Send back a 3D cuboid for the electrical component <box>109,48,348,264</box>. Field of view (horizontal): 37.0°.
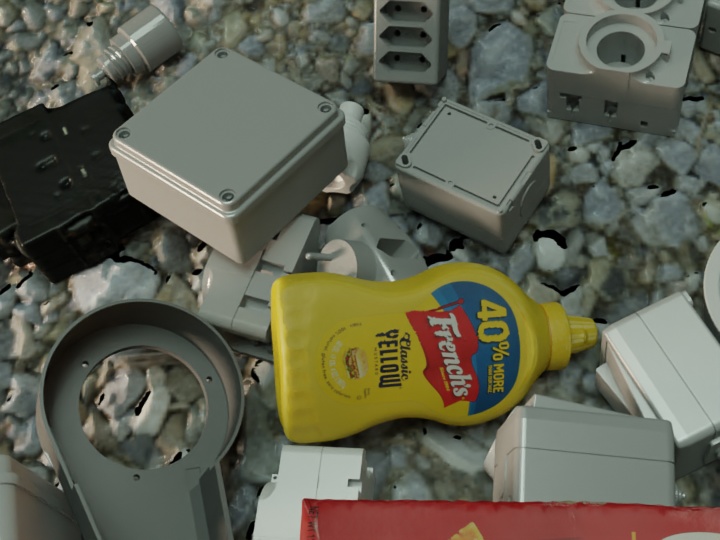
[{"bbox_3d":[-0.081,-0.075,0.684,0.109,0.056,0.108,31,61,26],"label":"electrical component"}]

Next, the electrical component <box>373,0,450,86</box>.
[{"bbox_3d":[0.041,-0.183,0.775,0.047,0.083,0.075,6,24,14],"label":"electrical component"}]

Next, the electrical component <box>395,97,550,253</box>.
[{"bbox_3d":[0.069,-0.062,0.704,0.096,0.061,0.061,28,70,23],"label":"electrical component"}]

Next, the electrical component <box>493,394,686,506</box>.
[{"bbox_3d":[0.121,0.103,0.557,0.096,0.061,0.061,6,69,-2],"label":"electrical component"}]

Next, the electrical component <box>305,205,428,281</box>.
[{"bbox_3d":[0.000,0.000,0.677,0.043,0.079,0.077,-51,54,32],"label":"electrical component"}]

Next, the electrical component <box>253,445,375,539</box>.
[{"bbox_3d":[-0.026,0.149,0.610,0.056,0.050,0.089,1,61,11],"label":"electrical component"}]

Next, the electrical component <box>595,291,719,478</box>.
[{"bbox_3d":[0.179,0.073,0.609,0.061,0.061,0.096,-26,60,-4],"label":"electrical component"}]

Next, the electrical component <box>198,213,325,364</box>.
[{"bbox_3d":[-0.065,0.007,0.696,0.056,0.050,0.089,14,65,17],"label":"electrical component"}]

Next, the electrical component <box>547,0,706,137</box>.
[{"bbox_3d":[0.190,-0.177,0.746,0.089,0.061,0.150,12,64,16],"label":"electrical component"}]

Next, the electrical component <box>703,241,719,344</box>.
[{"bbox_3d":[0.252,0.025,0.622,0.108,0.060,0.108,-4,61,8],"label":"electrical component"}]

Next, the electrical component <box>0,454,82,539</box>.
[{"bbox_3d":[-0.209,0.152,0.606,0.078,0.113,0.057,-14,62,2],"label":"electrical component"}]

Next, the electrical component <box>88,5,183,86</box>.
[{"bbox_3d":[-0.172,-0.167,0.819,0.078,0.040,0.040,-39,62,-12],"label":"electrical component"}]

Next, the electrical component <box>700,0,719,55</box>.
[{"bbox_3d":[0.270,-0.150,0.725,0.083,0.047,0.075,28,69,23],"label":"electrical component"}]

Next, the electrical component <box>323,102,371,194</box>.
[{"bbox_3d":[-0.013,-0.087,0.744,0.043,0.043,0.062,9,62,15],"label":"electrical component"}]

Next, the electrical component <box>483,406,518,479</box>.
[{"bbox_3d":[0.104,0.109,0.613,0.055,0.048,0.066,29,70,15],"label":"electrical component"}]
